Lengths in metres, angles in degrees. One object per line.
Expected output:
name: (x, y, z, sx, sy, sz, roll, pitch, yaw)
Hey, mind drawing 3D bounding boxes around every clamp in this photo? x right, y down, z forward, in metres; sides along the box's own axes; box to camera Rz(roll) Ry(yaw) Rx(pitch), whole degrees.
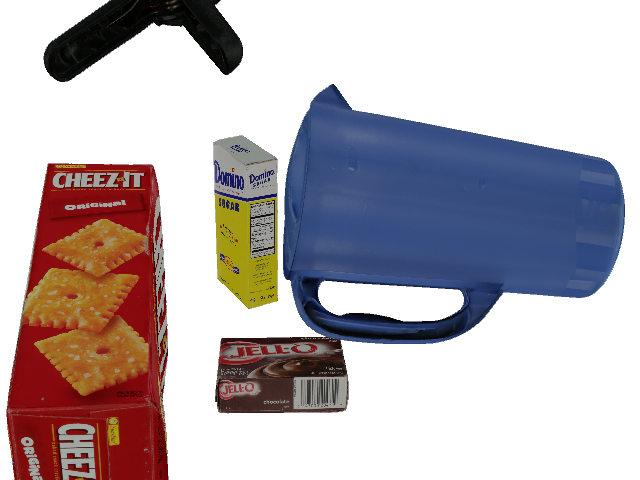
clamp: (-0.089, -0.153, 0.677, 0.120, 0.171, 0.039, 9, -43, 11)

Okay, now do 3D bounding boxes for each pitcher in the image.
pitcher: (0.093, -0.013, 0.795, 0.242, 0.149, 0.145, 7, 32, -6)

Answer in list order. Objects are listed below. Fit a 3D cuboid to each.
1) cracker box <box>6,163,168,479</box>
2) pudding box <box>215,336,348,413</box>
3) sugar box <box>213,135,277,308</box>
cracker box: (-0.119, 0.079, 0.584, 0.072, 0.164, 0.214, -1, 34, -7)
pudding box: (-0.034, 0.117, 0.938, 0.113, 0.039, 0.090, 1, 18, -4)
sugar box: (-0.085, -0.021, 1.212, 0.048, 0.176, 0.093, -15, 27, -25)
